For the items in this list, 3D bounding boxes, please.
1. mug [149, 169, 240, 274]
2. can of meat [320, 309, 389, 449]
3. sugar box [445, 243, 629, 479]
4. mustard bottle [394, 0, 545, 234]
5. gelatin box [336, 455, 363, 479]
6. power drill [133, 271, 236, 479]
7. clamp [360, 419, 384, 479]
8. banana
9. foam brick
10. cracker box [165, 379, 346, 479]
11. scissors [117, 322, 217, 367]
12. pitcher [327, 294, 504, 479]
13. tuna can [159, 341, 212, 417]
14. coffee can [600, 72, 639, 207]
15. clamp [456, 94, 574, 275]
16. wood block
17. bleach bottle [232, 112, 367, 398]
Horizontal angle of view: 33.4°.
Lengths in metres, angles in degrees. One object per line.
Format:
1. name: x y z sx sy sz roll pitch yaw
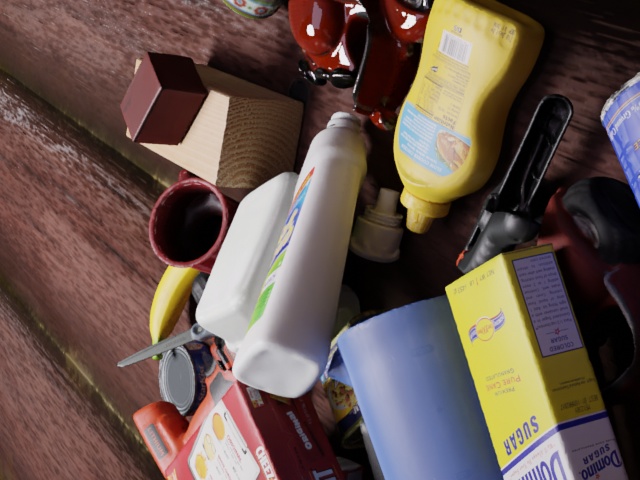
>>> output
1. mug: -0.118 -0.020 1.099 0.093 0.081 0.117 -26 67 19
2. can of meat: 0.045 0.121 0.931 0.102 0.057 0.084 -53 49 40
3. sugar box: 0.141 0.100 0.699 0.093 0.048 0.176 134 125 -66
4. mustard bottle: 0.105 -0.093 0.840 0.096 0.058 0.192 38 121 41
5. gelatin box: 0.003 0.240 1.016 0.089 0.030 0.073 11 101 53
6. power drill: -0.121 0.150 1.127 0.188 0.057 0.184 -52 53 24
7. clamp: 0.074 0.253 0.879 0.210 0.036 0.165 45 137 31
8. banana: -0.146 0.043 1.201 0.070 0.037 0.198 52 122 39
9. foam brick: -0.155 -0.139 1.052 0.078 0.051 0.053 -53 49 40
10. cracker box: -0.054 0.235 0.961 0.164 0.071 0.214 64 144 22
11. scissors: -0.104 0.101 1.064 0.202 0.016 0.096 -35 55 1
12. pitcher: 0.116 0.161 0.788 0.149 0.144 0.243 -45 59 60
13. tuna can: -0.150 0.159 1.222 0.086 0.033 0.086 2 93 54
14. coffee can: 0.237 -0.030 0.621 0.103 0.102 0.140 -41 59 47
15. clamp: 0.133 -0.012 0.768 0.039 0.120 0.172 25 142 7
16. wood block: -0.114 -0.125 1.116 0.206 0.090 0.091 29 114 51
17. bleach bottle: -0.006 0.001 0.912 0.103 0.068 0.250 125 163 -58
